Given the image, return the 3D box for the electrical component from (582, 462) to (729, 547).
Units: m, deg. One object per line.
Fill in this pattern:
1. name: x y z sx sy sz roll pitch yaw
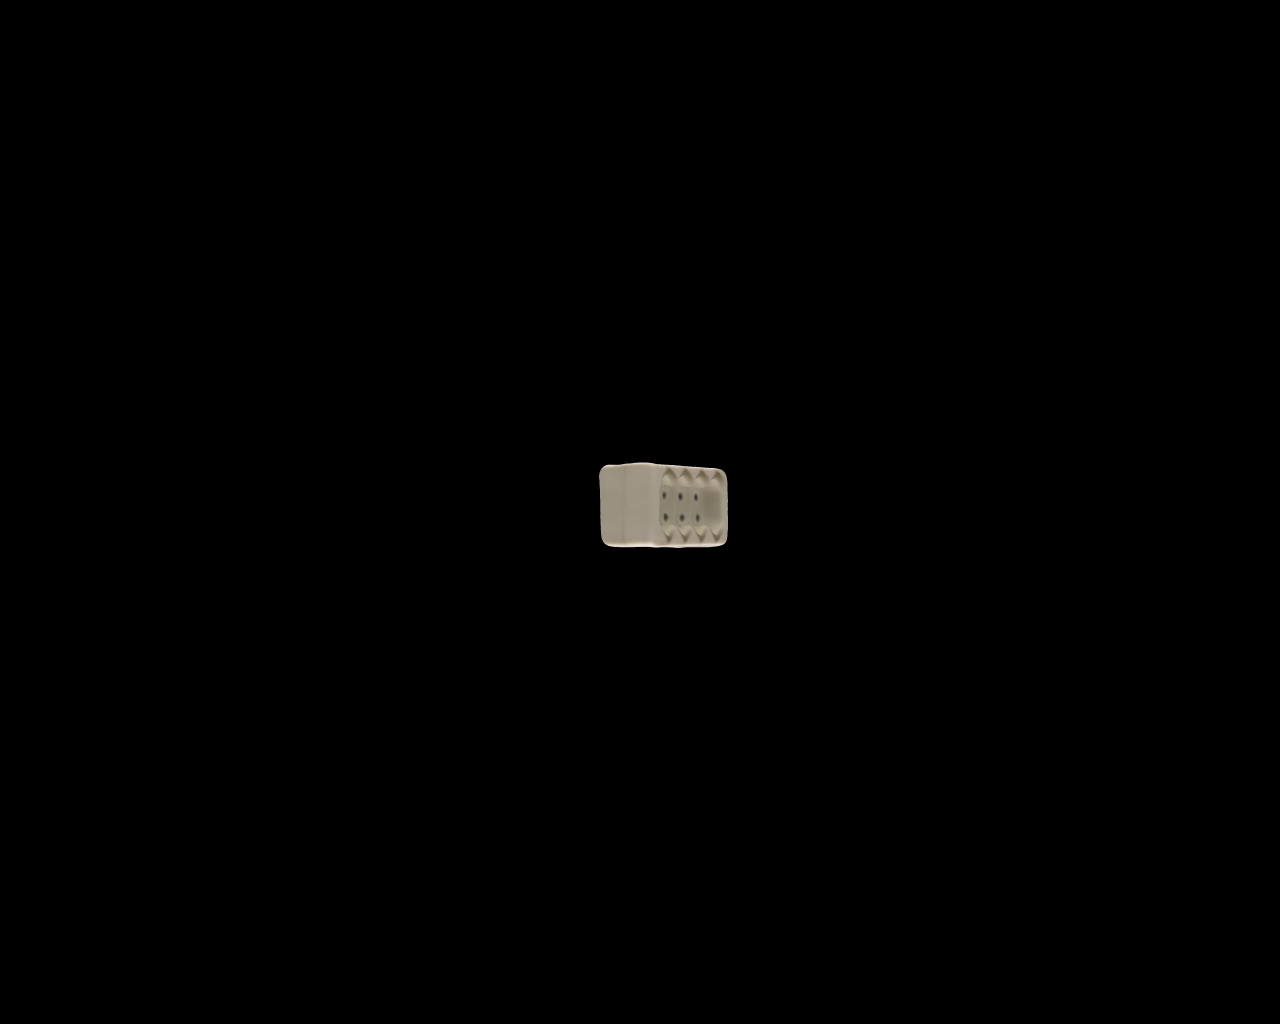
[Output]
1. electrical component: 0.001 -0.003 0.650 0.076 0.047 0.083 -2 -3 36
